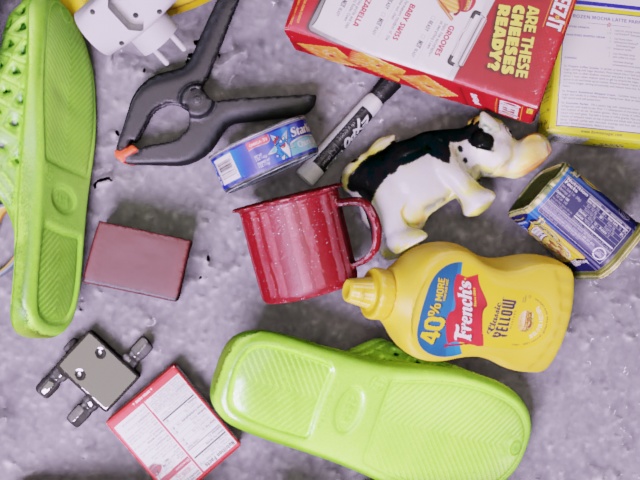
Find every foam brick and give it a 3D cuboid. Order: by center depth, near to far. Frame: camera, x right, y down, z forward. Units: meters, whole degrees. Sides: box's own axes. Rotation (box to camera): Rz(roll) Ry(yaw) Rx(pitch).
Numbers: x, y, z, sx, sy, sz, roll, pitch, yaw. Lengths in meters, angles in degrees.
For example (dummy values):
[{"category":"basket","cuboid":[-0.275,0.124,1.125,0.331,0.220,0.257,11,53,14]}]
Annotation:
[{"category":"foam brick","cuboid":[-0.148,0.018,0.874,0.078,0.053,0.051,12,88,-5]}]

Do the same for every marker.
[{"category":"marker","cuboid":[0.026,-0.096,0.906,0.020,0.020,0.121,42,86,-2]}]

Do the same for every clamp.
[{"category":"clamp","cuboid":[-0.091,-0.110,0.889,0.120,0.039,0.171,45,89,4]}]

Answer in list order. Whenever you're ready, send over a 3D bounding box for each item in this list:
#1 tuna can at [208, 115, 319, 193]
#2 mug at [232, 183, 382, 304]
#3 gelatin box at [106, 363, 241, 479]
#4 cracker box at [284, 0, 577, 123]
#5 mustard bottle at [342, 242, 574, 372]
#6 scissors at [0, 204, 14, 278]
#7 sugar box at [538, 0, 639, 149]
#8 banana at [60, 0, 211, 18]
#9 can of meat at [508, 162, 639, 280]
[{"category":"tuna can","cuboid":[-0.045,-0.069,0.867,0.086,0.086,0.034,-24,92,-5]},{"category":"mug","cuboid":[-0.006,0.001,0.863,0.117,0.093,0.081,-13,94,17]},{"category":"gelatin box","cuboid":[-0.120,0.159,0.884,0.073,0.030,0.089,-40,91,-6]},{"category":"cracker box","cuboid":[0.099,-0.206,0.869,0.214,0.072,0.164,19,88,9]},{"category":"mustard bottle","cuboid":[0.108,0.051,0.860,0.191,0.058,0.096,8,105,-22]},{"category":"scissors","cuboid":[-0.316,0.045,0.880,0.096,0.016,0.202,35,86,-1]},{"category":"sugar box","cuboid":[0.241,-0.170,0.912,0.093,0.048,0.176,6,85,-3]},{"category":"banana","cuboid":[-0.130,-0.219,0.892,0.197,0.037,0.070,-26,72,-6]},{"category":"can of meat","cuboid":[0.207,-0.016,0.877,0.084,0.102,0.057,40,87,0]}]
